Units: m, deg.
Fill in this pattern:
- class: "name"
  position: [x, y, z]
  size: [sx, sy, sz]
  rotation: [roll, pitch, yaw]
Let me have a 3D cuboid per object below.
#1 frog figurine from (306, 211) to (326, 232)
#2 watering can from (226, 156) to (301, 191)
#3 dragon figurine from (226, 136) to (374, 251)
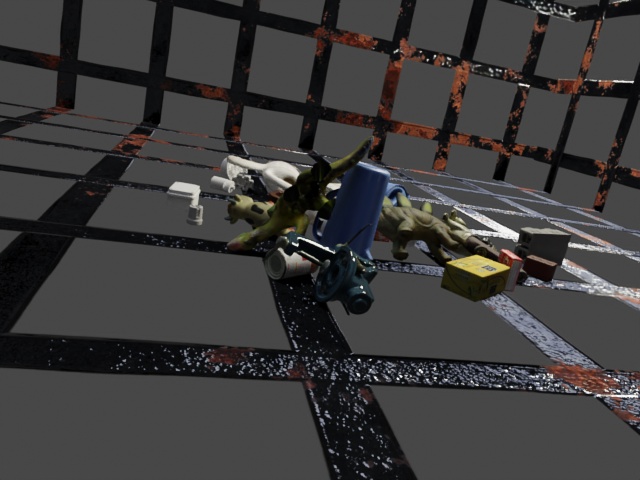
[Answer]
- class: "frog figurine"
  position: [0.004, -0.074, 1.478]
  size: [0.136, 0.123, 0.160]
  rotation: [26, -4, -26]
- class: "watering can"
  position: [-0.174, -0.245, 1.904]
  size: [0.346, 0.103, 0.227]
  rotation: [26, 14, -12]
- class: "dragon figurine"
  position: [-0.053, -0.105, 1.237]
  size: [0.416, 0.121, 0.242]
  rotation: [-43, 19, -23]
